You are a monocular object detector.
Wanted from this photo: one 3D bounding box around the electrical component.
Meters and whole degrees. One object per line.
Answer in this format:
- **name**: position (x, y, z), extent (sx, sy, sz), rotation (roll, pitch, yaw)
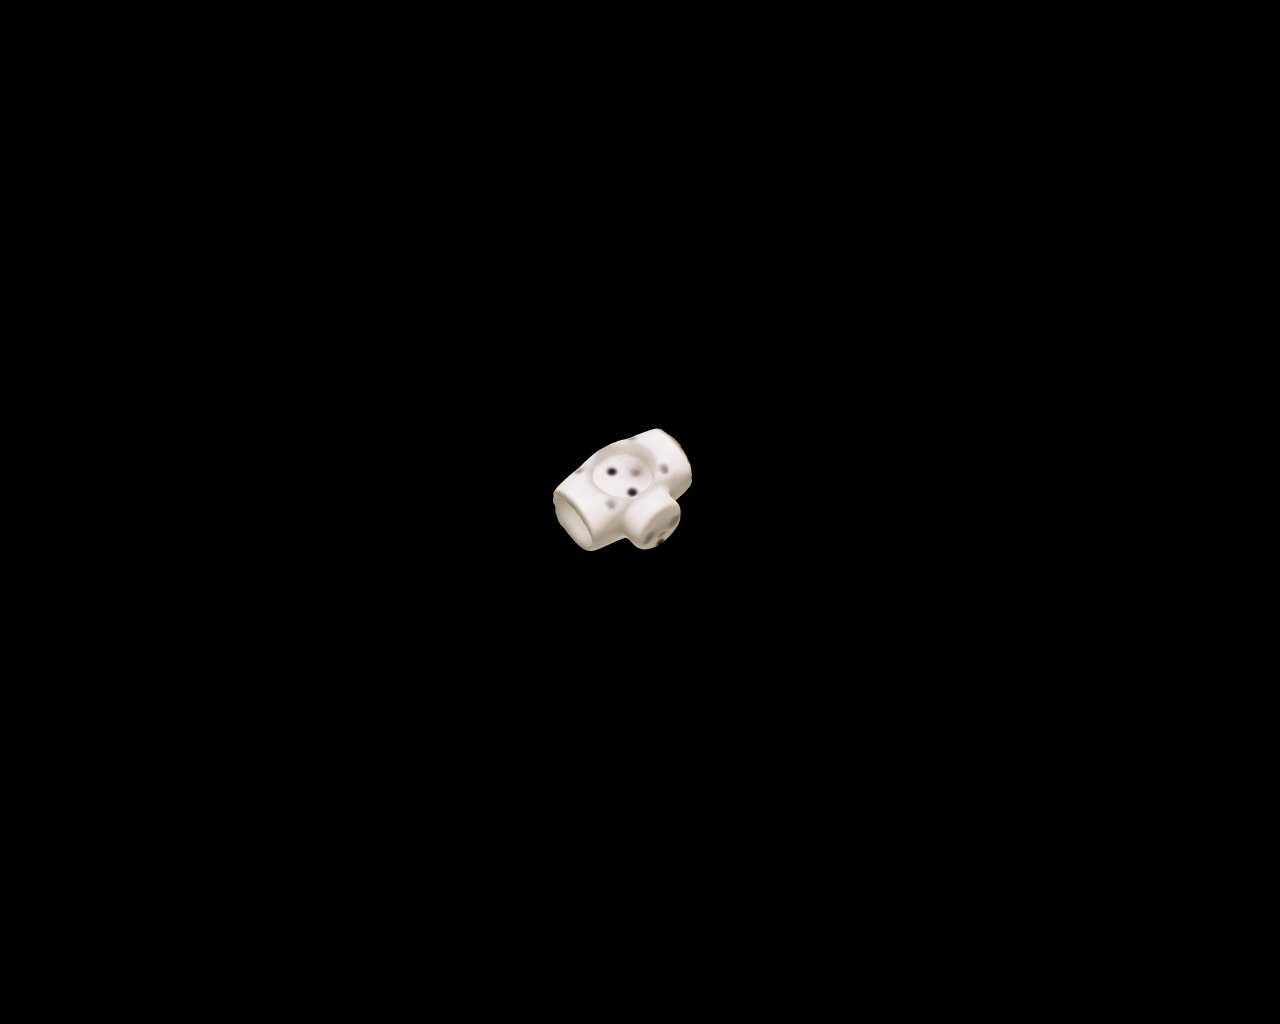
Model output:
- **electrical component**: position (0.001, -0.003, 0.650), extent (0.077, 0.079, 0.044), rotation (-33, -29, -21)
